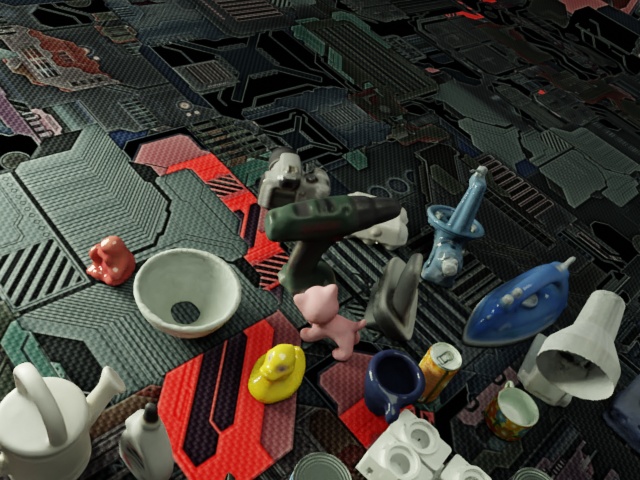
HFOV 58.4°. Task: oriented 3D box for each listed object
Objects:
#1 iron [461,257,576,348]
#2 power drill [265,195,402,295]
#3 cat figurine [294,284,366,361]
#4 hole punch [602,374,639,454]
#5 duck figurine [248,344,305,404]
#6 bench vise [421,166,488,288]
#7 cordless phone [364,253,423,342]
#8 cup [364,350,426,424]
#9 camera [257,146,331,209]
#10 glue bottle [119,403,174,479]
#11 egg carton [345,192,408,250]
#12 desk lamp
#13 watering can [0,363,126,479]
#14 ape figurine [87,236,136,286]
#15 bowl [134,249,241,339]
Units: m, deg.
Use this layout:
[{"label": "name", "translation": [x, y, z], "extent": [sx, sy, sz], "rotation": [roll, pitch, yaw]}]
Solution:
[{"label": "iron", "translation": [0.382, 0.111, 1.082], "extent": [0.259, 0.141, 0.118], "rotation": [-20, 57, -34]}, {"label": "power drill", "translation": [0.009, 0.004, 0.998], "extent": [0.230, 0.208, 0.075], "rotation": [-1, 48, -21]}, {"label": "cat figurine", "translation": [0.016, 0.125, 0.948], "extent": [0.127, 0.118, 0.067], "rotation": [26, 44, 5]}, {"label": "hole punch", "translation": [0.572, 0.305, 1.000], "extent": [0.101, 0.091, 0.108], "rotation": [-27, 61, -38]}, {"label": "duck figurine", "translation": [-0.059, 0.191, 0.877], "extent": [0.077, 0.086, 0.105], "rotation": [38, 46, 18]}, {"label": "bench vise", "translation": [0.281, -0.023, 1.119], "extent": [0.122, 0.220, 0.207], "rotation": [7, 45, -13]}, {"label": "cordless phone", "translation": [0.152, 0.074, 1.000], "extent": [0.094, 0.185, 0.147], "rotation": [18, 44, -2]}, {"label": "cup", "translation": [0.104, 0.242, 0.883], "extent": [0.092, 0.095, 0.118], "rotation": [16, 44, -5]}, {"label": "camera", "translation": [-0.054, -0.137, 1.191], "extent": [0.143, 0.101, 0.136], "rotation": [7, 45, -14]}, {"label": "glue bottle", "translation": [-0.212, 0.244, 0.704], "extent": [0.078, 0.173, 0.037], "rotation": [37, 46, 17]}, {"label": "egg carton", "translation": [0.108, -0.038, 1.177], "extent": [0.150, 0.069, 0.107], "rotation": [14, 44, -8]}, {"label": "desk lamp", "translation": [0.426, 0.191, 0.968], "extent": [0.117, 0.213, 0.204], "rotation": [33, 45, 13]}, {"label": "watering can", "translation": [-0.322, 0.210, 0.681], "extent": [0.101, 0.194, 0.173], "rotation": [30, 44, 10]}, {"label": "ape figurine", "translation": [-0.337, 0.028, 0.928], "extent": [0.076, 0.092, 0.077], "rotation": [-8, 50, -27]}, {"label": "bowl", "translation": [-0.213, 0.097, 0.919], "extent": [0.167, 0.075, 0.167], "rotation": [11, 44, -10]}]
